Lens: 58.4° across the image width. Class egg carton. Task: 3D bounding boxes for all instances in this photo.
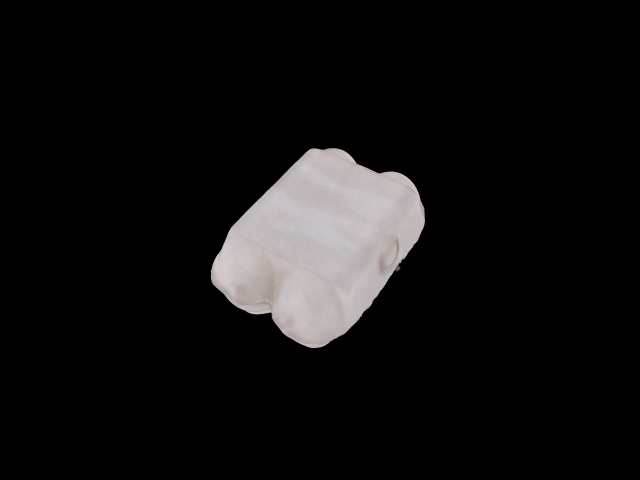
[{"bbox_3d":[0.004,0.001,0.400,0.107,0.069,0.150,25,54,20],"label":"egg carton"}]
